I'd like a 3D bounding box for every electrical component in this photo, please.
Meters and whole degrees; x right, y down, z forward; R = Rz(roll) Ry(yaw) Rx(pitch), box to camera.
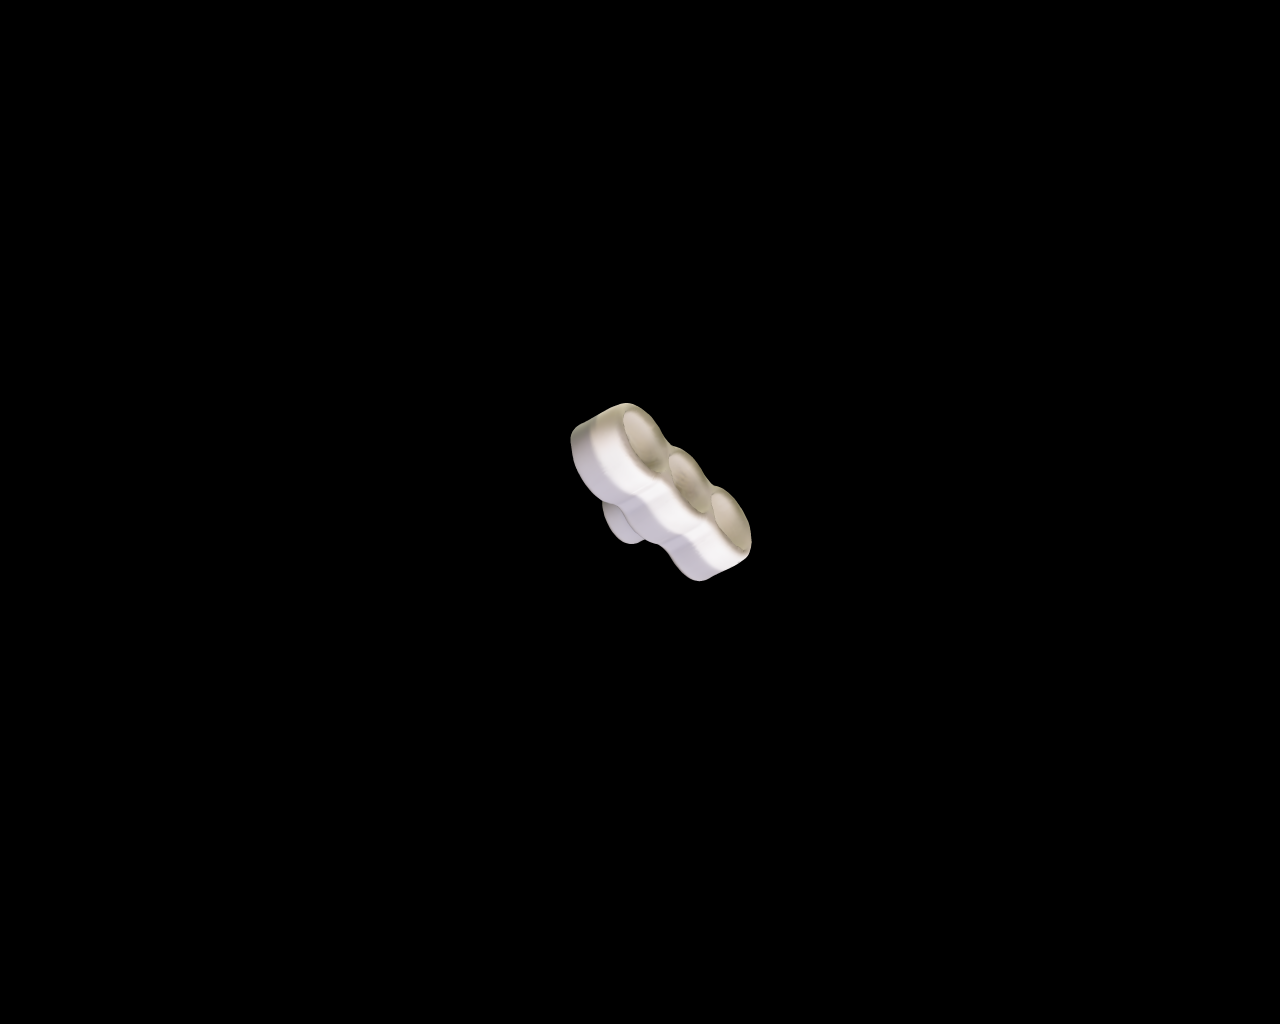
[{"bbox_3d":[0.001,-0.003,0.650,0.073,0.052,0.138,-27,-49,26],"label":"electrical component"}]
